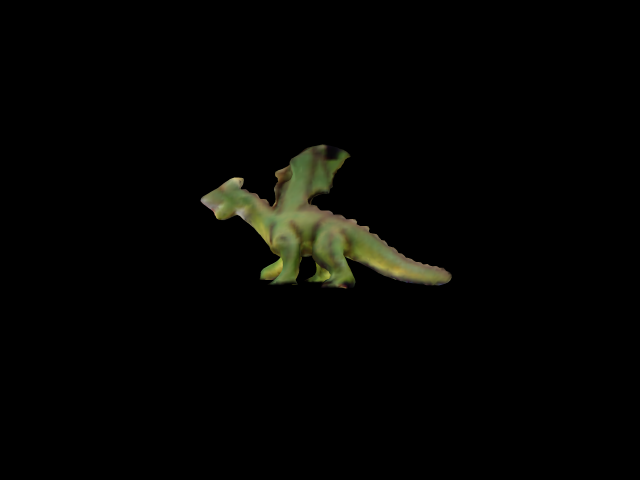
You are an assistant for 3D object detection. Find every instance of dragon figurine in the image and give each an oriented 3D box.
[{"bbox_3d":[0.003,-0.043,0.850,0.410,0.244,0.121,-1,-7,9],"label":"dragon figurine"}]
